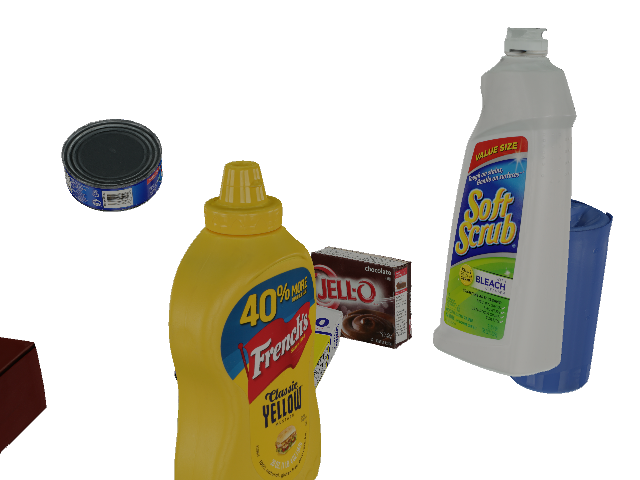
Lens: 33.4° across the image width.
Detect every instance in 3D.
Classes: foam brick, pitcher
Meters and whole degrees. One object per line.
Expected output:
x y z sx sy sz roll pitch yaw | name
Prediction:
-0.224 0.104 0.693 0.053 0.051 0.078 6 29 22 | foam brick
0.296 0.075 1.395 0.149 0.243 0.144 5 21 15 | pitcher

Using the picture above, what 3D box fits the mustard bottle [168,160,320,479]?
-0.040 0.052 0.577 0.058 0.192 0.096 11 20 37 | mustard bottle

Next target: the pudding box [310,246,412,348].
0.043 0.059 1.143 0.114 0.090 0.039 9 19 35 | pudding box

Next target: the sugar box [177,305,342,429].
-0.048 0.109 0.923 0.093 0.048 0.176 13 32 11 | sugar box

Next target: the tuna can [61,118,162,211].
-0.181 -0.065 0.932 0.086 0.086 0.034 0 -42 -5 | tuna can

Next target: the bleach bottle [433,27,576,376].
0.140 -0.032 0.799 0.067 0.251 0.103 -8 16 -36 | bleach bottle

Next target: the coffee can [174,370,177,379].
-0.133 0.108 1.362 0.103 0.140 0.103 4 19 -1 | coffee can
